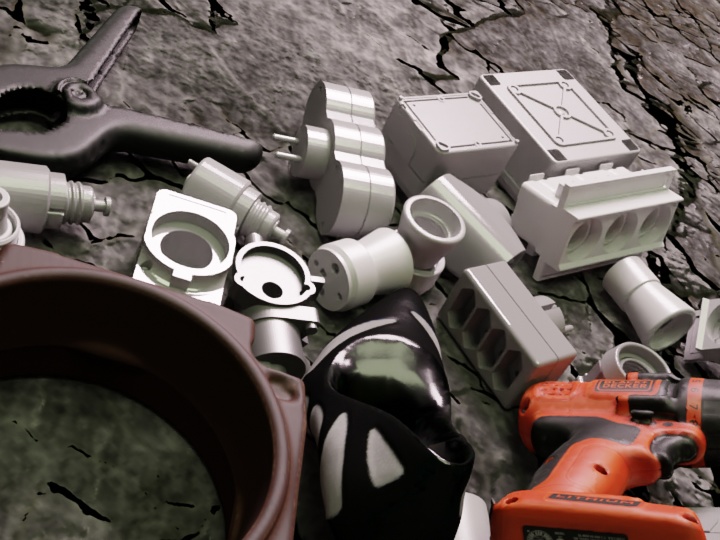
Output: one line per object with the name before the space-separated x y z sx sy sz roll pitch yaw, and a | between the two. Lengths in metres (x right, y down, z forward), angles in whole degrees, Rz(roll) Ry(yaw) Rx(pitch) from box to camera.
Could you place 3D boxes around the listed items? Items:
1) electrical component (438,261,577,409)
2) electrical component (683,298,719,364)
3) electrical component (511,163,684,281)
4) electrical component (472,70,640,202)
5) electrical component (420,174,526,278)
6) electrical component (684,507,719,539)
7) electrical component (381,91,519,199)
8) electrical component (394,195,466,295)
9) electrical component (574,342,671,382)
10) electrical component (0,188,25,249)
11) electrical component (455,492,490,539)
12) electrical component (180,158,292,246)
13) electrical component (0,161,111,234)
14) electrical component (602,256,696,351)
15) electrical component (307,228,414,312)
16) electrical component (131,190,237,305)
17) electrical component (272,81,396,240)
electrical component | 0.109 0.038 0.710 0.076 0.047 0.083 -11 54 -36
electrical component | 0.280 0.050 0.776 0.064 0.081 0.042 38 58 -33
electrical component | 0.176 -0.042 0.814 0.121 0.078 0.063 -11 38 -37
electrical component | 0.152 -0.109 0.879 0.109 0.056 0.108 -11 54 -37
electrical component | 0.083 -0.030 0.770 0.077 0.043 0.079 47 32 13
electrical component | 0.193 0.183 0.578 0.061 0.062 0.096 -27 100 -44
electrical component | 0.067 -0.091 0.809 0.096 0.061 0.061 -11 54 -37
electrical component | 0.039 -0.016 0.721 0.045 0.055 0.045 16 42 -15
electrical component | 0.169 0.080 0.695 0.066 0.055 0.048 16 42 -15
electrical component | -0.203 -0.018 0.581 0.048 0.062 0.048 16 42 -15
electrical component | 0.051 0.161 0.554 0.043 0.043 0.081 12 43 -19
electrical component | -0.080 -0.040 0.689 0.078 0.040 0.040 30 40 2
electrical component | -0.186 -0.041 0.631 0.078 0.040 0.040 5 46 -25
electrical component | 0.209 0.022 0.790 0.044 0.044 0.065 -5 46 -33
electrical component | 0.000 0.000 0.690 0.055 0.045 0.045 -17 58 -40
electrical component | -0.105 0.001 0.621 0.050 0.055 0.089 18 42 -13
electrical component | -0.026 -0.080 0.753 0.074 0.052 0.138 9 44 -21
